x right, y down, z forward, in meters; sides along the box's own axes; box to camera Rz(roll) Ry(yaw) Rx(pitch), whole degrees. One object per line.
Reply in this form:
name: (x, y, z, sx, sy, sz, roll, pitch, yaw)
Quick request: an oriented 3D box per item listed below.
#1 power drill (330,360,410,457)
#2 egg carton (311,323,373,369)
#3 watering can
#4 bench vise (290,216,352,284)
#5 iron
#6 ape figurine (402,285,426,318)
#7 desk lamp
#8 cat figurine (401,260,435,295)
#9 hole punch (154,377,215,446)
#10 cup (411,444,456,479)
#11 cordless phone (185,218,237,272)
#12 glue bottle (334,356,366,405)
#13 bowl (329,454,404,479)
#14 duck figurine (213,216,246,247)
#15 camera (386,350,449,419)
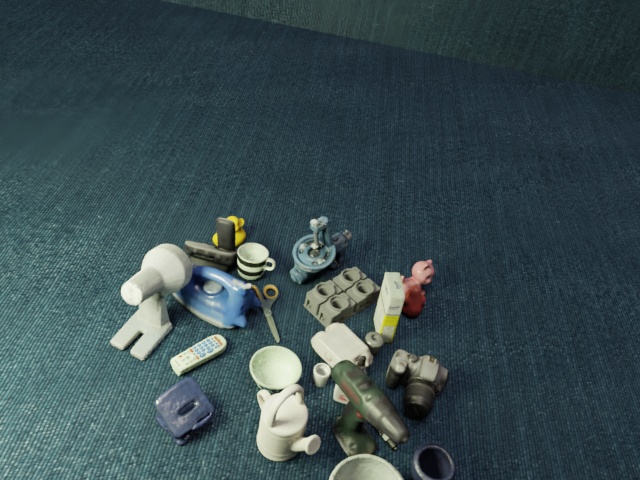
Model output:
power drill: (0.095, 0.378, 1.220, 0.076, 0.208, 0.229, -18, 50, -29)
egg carton: (0.053, 0.277, 1.426, 0.107, 0.069, 0.150, -27, 54, -35)
watering can: (-0.068, 0.375, 1.196, 0.172, 0.194, 0.101, 23, 43, 13)
bench vise: (0.004, 0.001, 1.605, 0.121, 0.220, 0.208, 26, 44, 16)
iron: (-0.280, 0.119, 1.467, 0.258, 0.141, 0.119, 21, 43, 11)
ape figurine: (0.257, 0.162, 1.581, 0.078, 0.092, 0.076, 10, 42, -2)
desk lamp: (-0.400, 0.139, 1.364, 0.117, 0.213, 0.203, 21, 43, 11)
cat figurine: (0.272, 0.106, 1.628, 0.128, 0.118, 0.067, -15, 48, -27)
hole punch: (-0.288, 0.366, 1.233, 0.100, 0.091, 0.109, 36, 47, 25)
cup: (0.227, 0.502, 1.200, 0.091, 0.095, 0.118, 19, 42, 8)
cordless phone: (-0.294, -0.001, 1.564, 0.147, 0.185, 0.094, 11, 42, 0)
glue bottle: (0.081, 0.318, 1.309, 0.078, 0.173, 0.037, 11, 42, -1)
bowl: (0.091, 0.527, 1.155, 0.167, 0.075, 0.167, 7, 42, -6)
duck figurine: (-0.264, -0.029, 1.676, 0.105, 0.086, 0.077, -25, 53, -34)
camera: (0.230, 0.343, 1.370, 0.143, 0.101, 0.137, 19, 42, 8)
